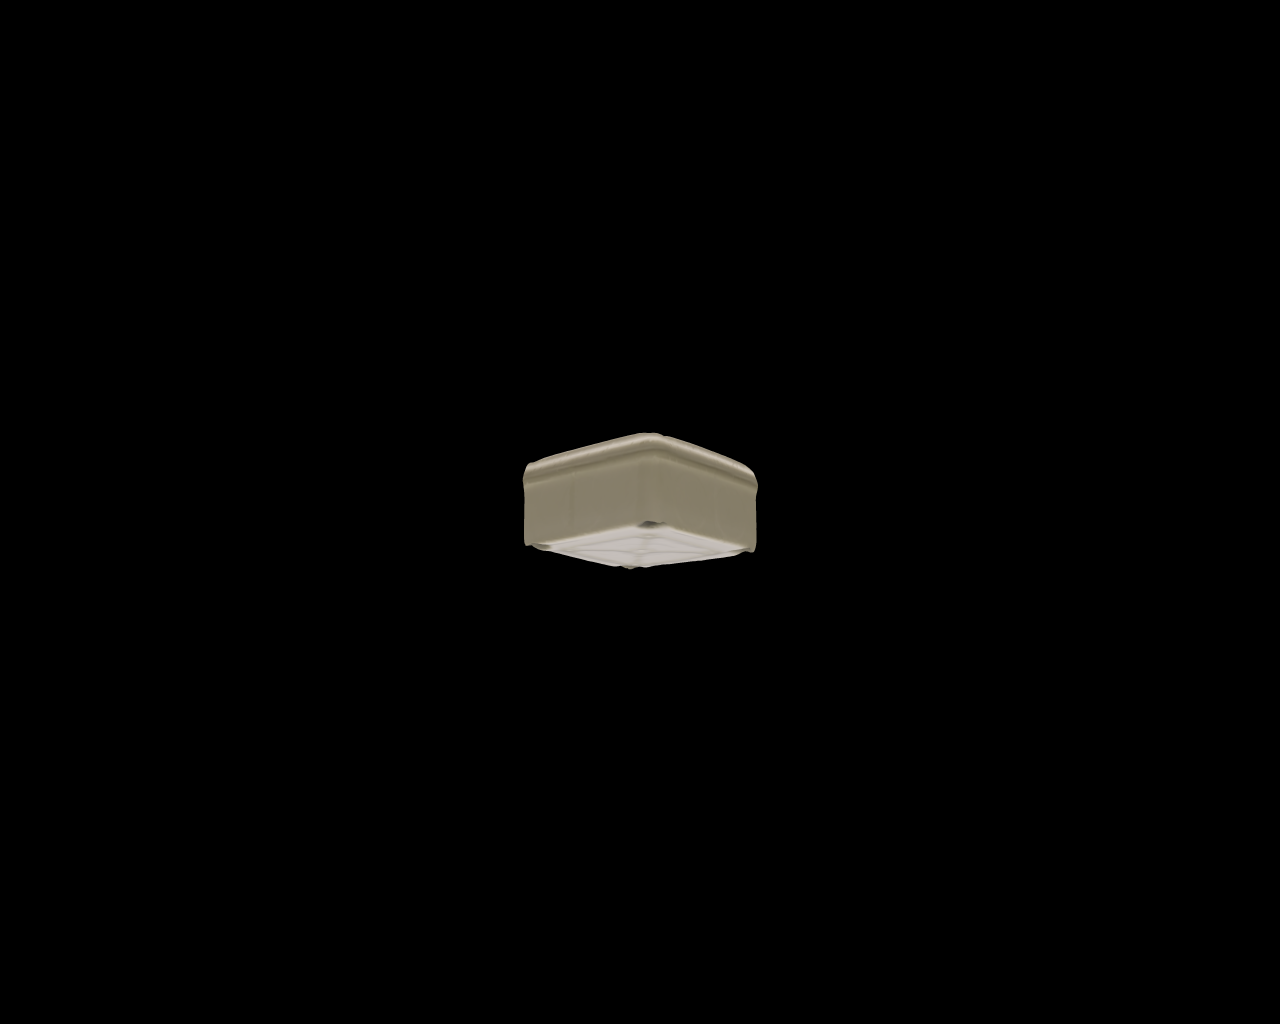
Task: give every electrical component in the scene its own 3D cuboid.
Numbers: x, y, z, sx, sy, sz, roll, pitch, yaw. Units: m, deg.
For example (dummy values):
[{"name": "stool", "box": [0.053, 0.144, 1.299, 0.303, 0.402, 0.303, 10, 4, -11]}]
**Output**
[{"name": "electrical component", "box": [0.001, -0.003, 0.650, 0.108, 0.056, 0.109, -11, -17, 37]}]
